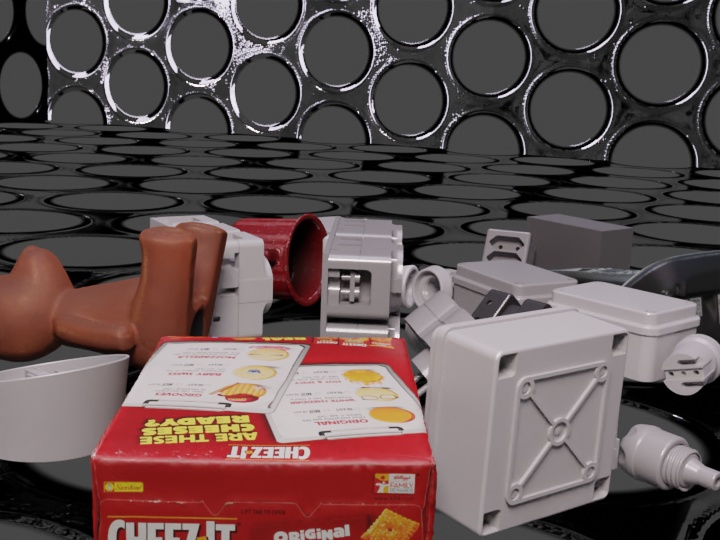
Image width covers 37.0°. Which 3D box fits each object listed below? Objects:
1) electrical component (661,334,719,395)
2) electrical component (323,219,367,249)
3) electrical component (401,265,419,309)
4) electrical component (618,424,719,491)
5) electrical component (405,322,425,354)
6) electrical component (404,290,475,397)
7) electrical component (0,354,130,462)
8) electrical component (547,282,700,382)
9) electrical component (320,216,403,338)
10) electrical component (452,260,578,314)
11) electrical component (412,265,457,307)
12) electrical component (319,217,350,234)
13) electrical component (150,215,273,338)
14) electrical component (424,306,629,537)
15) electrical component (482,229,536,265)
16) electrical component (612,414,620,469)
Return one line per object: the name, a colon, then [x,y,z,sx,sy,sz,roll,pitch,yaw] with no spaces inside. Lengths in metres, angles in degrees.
electrical component: [0.263,0.076,0.852,0.040,0.040,0.046,10,19,33]
electrical component: [0.000,0.000,1.028,0.062,0.096,0.061,7,13,23]
electrical component: [0.028,0.014,1.093,0.055,0.045,0.045,7,12,24]
electrical component: [0.189,0.117,0.647,0.035,0.035,0.061,-7,17,-39]
electrical component: [0.059,0.052,0.918,0.043,0.043,0.062,-3,11,-22]
electrical component: [0.064,0.071,0.807,0.074,0.052,0.138,-38,24,-2]
electrical component: [-0.195,0.080,0.677,0.099,0.064,0.099,2,11,0]
electrical component: [0.224,0.050,0.924,0.078,0.057,0.113,-8,15,-41]
electrical component: [0.003,0.022,0.898,0.060,0.105,0.186,3,12,1]
electrical component: [0.145,0.029,1.012,0.078,0.057,0.113,-4,13,-27]
electrical component: [0.085,0.020,1.078,0.055,0.048,0.066,2,9,-43]
electrical component: [-0.026,-0.025,1.245,0.078,0.057,0.113,-6,14,-36]
electrical component: [-0.141,0.005,0.996,0.062,0.089,0.150,-4,13,-29]
electrical component: [0.093,0.083,0.612,0.109,0.108,0.056,-6,17,-36]
electrical component: [0.162,0.001,1.157,0.047,0.065,0.076,7,-16,20]
electrical component: [0.139,0.095,0.688,0.048,0.055,0.066,-3,13,-26]
